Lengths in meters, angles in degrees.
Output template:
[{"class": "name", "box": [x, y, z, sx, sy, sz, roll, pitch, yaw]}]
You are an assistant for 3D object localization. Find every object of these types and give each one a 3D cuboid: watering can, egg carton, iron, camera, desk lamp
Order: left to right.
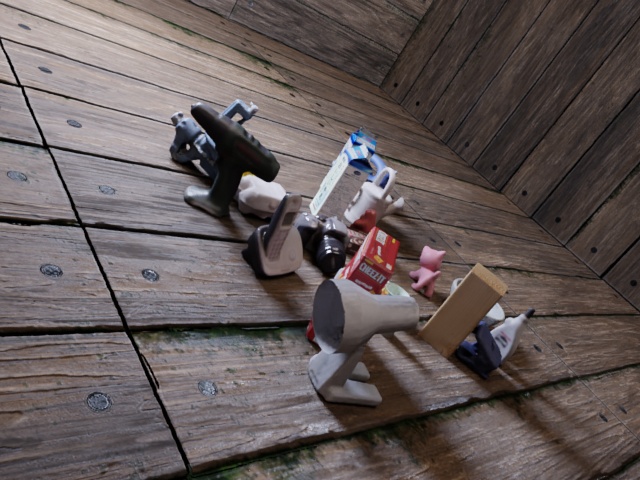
[{"class": "egg carton", "box": [-0.140, -0.100, 1.412, 0.151, 0.069, 0.107, 14, 31, -38]}, {"class": "camera", "box": [0.013, 0.005, 1.368, 0.143, 0.100, 0.136, 24, 26, -21]}, {"class": "desk lamp", "box": [0.061, 0.170, 0.980, 0.204, 0.213, 0.117, 16, 29, -34]}, {"class": "iron", "box": [0.152, -0.243, 1.962, 0.119, 0.141, 0.257, 1, 40, -51]}, {"class": "watering can", "box": [0.169, -0.127, 1.700, 0.173, 0.194, 0.100, 11, 33, -42]}]

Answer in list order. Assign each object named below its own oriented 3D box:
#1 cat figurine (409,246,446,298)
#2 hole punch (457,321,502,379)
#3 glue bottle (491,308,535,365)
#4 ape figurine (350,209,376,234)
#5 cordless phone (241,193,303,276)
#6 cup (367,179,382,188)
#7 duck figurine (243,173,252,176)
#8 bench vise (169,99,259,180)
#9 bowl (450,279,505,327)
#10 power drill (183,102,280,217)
[{"class": "cat figurine", "box": [0.305, 0.077, 1.582, 0.067, 0.117, 0.127, 27, 25, -14]}, {"class": "hole punch", "box": [0.399, 0.263, 1.383, 0.101, 0.091, 0.109, 38, 24, 9]}, {"class": "glue bottle", "box": [0.480, 0.233, 1.441, 0.078, 0.173, 0.037, 45, 26, 24]}, {"class": "ape figurine", "box": [0.129, -0.047, 1.625, 0.078, 0.092, 0.076, 14, 30, -37]}, {"class": "cordless phone", "box": [-0.068, -0.017, 1.204, 0.094, 0.185, 0.148, 43, 25, 20]}, {"class": "cup", "box": [0.139, -0.140, 1.807, 0.117, 0.095, 0.092, 37, 24, 8]}, {"class": "duck figurine", "box": [-0.188, -0.185, 1.489, 0.078, 0.086, 0.104, 27, 25, -14]}, {"class": "bench vise", "box": [-0.255, -0.257, 1.377, 0.208, 0.219, 0.121, 25, 25, -19]}, {"class": "bowl", "box": [0.418, 0.186, 1.573, 0.168, 0.074, 0.167, 28, 25, -14]}, {"class": "power drill", "box": [-0.216, -0.165, 1.266, 0.230, 0.208, 0.075, 26, 25, -17]}]
